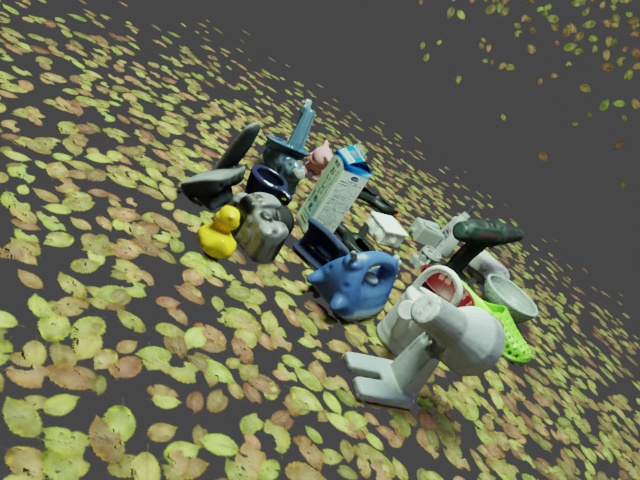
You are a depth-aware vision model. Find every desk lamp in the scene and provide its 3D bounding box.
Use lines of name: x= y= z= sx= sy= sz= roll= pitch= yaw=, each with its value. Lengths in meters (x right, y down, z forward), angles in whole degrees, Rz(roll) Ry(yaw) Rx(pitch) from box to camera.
desk lamp: x=0.184 y=0.189 z=0.983 sx=0.204 sy=0.213 sz=0.117 roll=18 pitch=29 yaw=-31

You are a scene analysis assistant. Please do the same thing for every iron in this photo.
iron: x=0.099 y=0.074 z=1.172 sx=0.259 sy=0.141 sz=0.118 roll=-1 pitch=41 yaw=-51

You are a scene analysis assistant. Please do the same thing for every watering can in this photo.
watering can: x=0.201 y=0.137 z=1.120 sx=0.101 sy=0.194 sz=0.173 roll=36 pitch=25 yaw=4

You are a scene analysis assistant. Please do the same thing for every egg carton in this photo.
egg carton: x=0.492 y=0.088 z=1.710 sx=0.150 sy=0.069 sz=0.107 roll=44 pitch=27 yaw=22

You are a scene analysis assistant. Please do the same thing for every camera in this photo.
camera: x=-0.105 y=-0.036 z=1.172 sx=0.137 sy=0.100 sz=0.143 roll=2 pitch=40 yaw=-49

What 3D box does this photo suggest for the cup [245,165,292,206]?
cup: x=-0.120 y=-0.097 z=1.270 sx=0.117 sy=0.095 sz=0.092 roll=41 pitch=26 yaw=16

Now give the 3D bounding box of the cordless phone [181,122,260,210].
cordless phone: x=-0.198 y=-0.166 z=1.192 sx=0.094 sy=0.185 sz=0.148 roll=34 pitch=25 yaw=0

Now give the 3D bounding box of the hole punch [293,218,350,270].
hole punch: x=0.011 y=0.004 z=1.251 sx=0.108 sy=0.091 sz=0.101 roll=42 pitch=26 yaw=17

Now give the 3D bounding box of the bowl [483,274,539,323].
bowl: x=0.507 y=0.173 z=1.569 sx=0.168 sy=0.074 sz=0.167 roll=27 pitch=25 yaw=-14

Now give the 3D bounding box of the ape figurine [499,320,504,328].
ape figurine: x=0.387 y=0.221 z=1.316 sx=0.076 sy=0.092 sz=0.077 roll=26 pitch=26 yaw=-17

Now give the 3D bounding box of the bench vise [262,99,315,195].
bench vise: x=-0.055 y=-0.232 z=1.443 sx=0.122 sy=0.219 sz=0.207 roll=6 pitch=37 yaw=-46

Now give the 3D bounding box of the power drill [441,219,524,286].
power drill: x=0.429 y=0.029 z=1.575 sx=0.230 sy=0.208 sz=0.075 roll=14 pitch=31 yaw=-36

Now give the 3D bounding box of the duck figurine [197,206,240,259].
duck figurine: x=-0.181 y=-0.022 z=1.071 sx=0.078 sy=0.086 sz=0.104 roll=23 pitch=27 yaw=-22

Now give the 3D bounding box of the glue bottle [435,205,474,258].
glue bottle: x=0.400 y=-0.034 z=1.694 sx=0.037 sy=0.173 sz=0.078 roll=21 pitch=28 yaw=-26

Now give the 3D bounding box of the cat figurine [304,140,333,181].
cat figurine: x=0.002 y=-0.234 z=1.638 sx=0.067 sy=0.117 sz=0.128 roll=32 pitch=25 yaw=-5
